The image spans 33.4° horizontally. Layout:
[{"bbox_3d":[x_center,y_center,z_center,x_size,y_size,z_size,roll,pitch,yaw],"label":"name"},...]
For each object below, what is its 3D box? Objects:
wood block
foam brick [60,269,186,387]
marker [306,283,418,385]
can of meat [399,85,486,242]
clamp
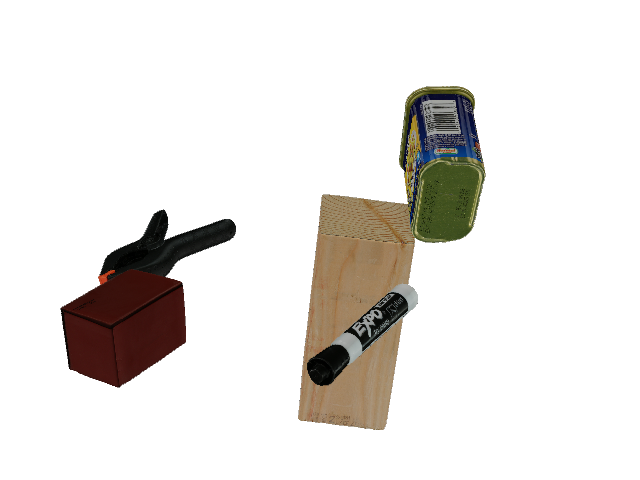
[{"bbox_3d":[0.033,0.070,1.038,0.090,0.206,0.090,7,26,0],"label":"wood block"},{"bbox_3d":[-0.143,0.062,0.785,0.053,0.051,0.078,13,29,32],"label":"foam brick"},{"bbox_3d":[0.027,0.058,0.662,0.020,0.020,0.120,0,20,32],"label":"marker"},{"bbox_3d":[0.099,-0.060,0.869,0.057,0.084,0.102,-1,-40,-2],"label":"can of meat"},{"bbox_3d":[-0.176,0.013,1.198,0.120,0.039,0.171,-3,29,30],"label":"clamp"}]
